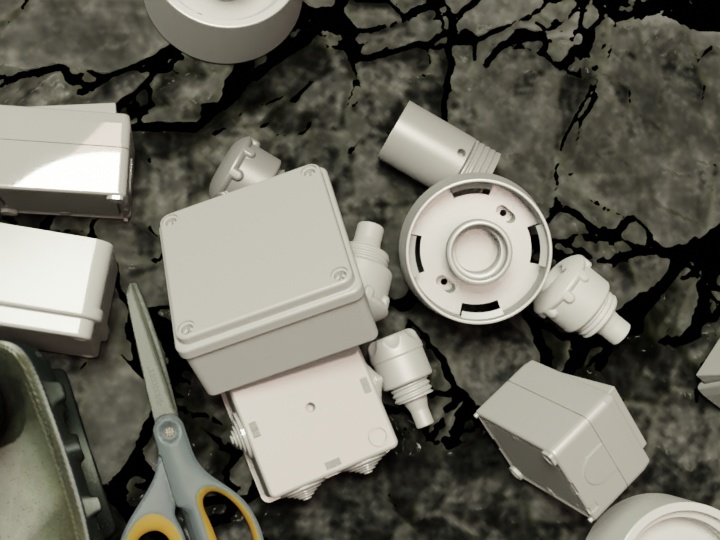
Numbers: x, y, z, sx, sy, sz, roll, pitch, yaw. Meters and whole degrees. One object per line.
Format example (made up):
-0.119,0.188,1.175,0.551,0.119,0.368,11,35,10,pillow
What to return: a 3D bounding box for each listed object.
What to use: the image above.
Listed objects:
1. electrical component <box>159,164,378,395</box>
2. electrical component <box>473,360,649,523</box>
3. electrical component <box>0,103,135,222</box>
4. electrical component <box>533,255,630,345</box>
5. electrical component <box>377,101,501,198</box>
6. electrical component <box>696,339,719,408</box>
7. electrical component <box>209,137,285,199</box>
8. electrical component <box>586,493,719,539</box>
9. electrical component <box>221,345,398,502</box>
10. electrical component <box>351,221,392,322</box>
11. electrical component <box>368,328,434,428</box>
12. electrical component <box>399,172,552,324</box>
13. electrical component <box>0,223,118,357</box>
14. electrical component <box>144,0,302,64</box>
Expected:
-0.056,0.004,0.635,0.109,0.056,0.108,-19,47,2,electrical component
0.122,0.099,0.664,0.061,0.096,0.061,-41,117,-15,electrical component
-0.188,-0.068,0.659,0.096,0.061,0.061,3,79,-9,electrical component
0.149,0.024,0.706,0.062,0.048,0.048,38,76,-7,electrical component
0.057,-0.073,0.709,0.081,0.043,0.043,30,76,-2,electrical component
0.269,0.063,0.690,0.061,0.096,0.061,37,76,0,electrical component
-0.062,-0.052,0.687,0.062,0.048,0.048,30,76,-10,electrical component
0.198,0.194,0.670,0.108,0.060,0.108,2,79,-9,electrical component
-0.033,0.086,0.661,0.100,0.048,0.099,-21,83,-13,electrical component
0.000,0.000,0.686,0.048,0.048,0.062,16,70,-6,electrical component
0.030,0.070,0.682,0.035,0.035,0.061,-21,85,-12,electrical component
0.074,-0.012,0.682,0.099,0.064,0.099,0,95,1,electrical component
-0.204,0.011,0.633,0.113,0.078,0.057,10,75,-7,electrical component
-0.088,-0.196,0.701,0.108,0.060,0.108,2,78,-9,electrical component
